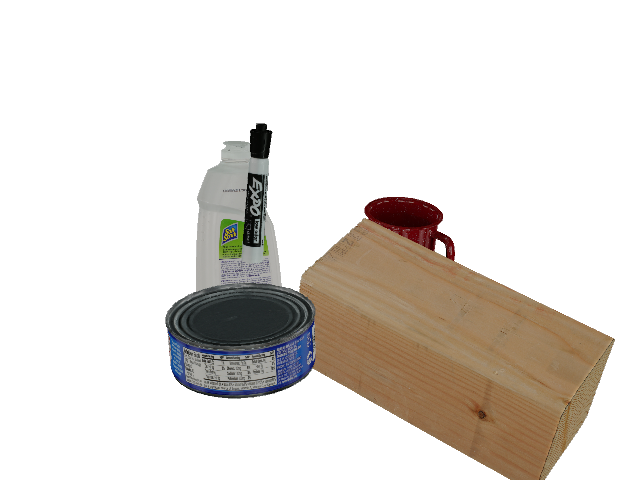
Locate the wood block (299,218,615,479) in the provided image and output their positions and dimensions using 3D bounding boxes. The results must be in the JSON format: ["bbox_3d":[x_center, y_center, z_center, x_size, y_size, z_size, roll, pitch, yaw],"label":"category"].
[{"bbox_3d":[0.091,0.079,0.776,0.206,0.091,0.090,27,45,23],"label":"wood block"}]

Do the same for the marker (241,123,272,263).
[{"bbox_3d":[-0.055,-0.040,0.917,0.020,0.121,0.020,5,15,-1],"label":"marker"}]

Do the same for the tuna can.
[{"bbox_3d":[-0.045,0.056,0.614,0.086,0.034,0.086,-2,21,1],"label":"tuna can"}]

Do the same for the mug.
[{"bbox_3d":[0.106,0.006,1.263,0.117,0.081,0.093,18,28,27],"label":"mug"}]

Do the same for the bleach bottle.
[{"bbox_3d":[-0.084,0.018,1.157,0.102,0.251,0.068,-6,14,-28],"label":"bleach bottle"}]
